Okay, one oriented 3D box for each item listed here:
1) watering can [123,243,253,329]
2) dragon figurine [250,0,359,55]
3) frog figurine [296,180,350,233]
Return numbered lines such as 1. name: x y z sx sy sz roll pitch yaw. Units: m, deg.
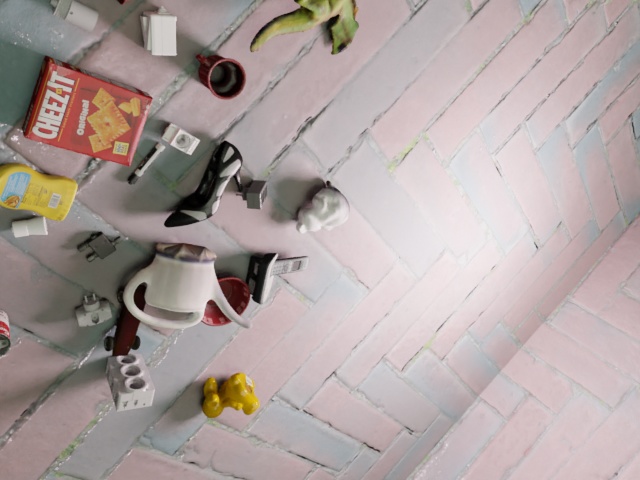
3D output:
1. watering can: -0.324 0.125 1.344 0.347 0.104 0.224 11 95 -26
2. dragon figurine: 0.020 -0.551 1.259 0.410 0.124 0.239 -49 140 1
3. frog figurine: 0.005 -0.075 1.495 0.161 0.124 0.134 -41 151 -24
